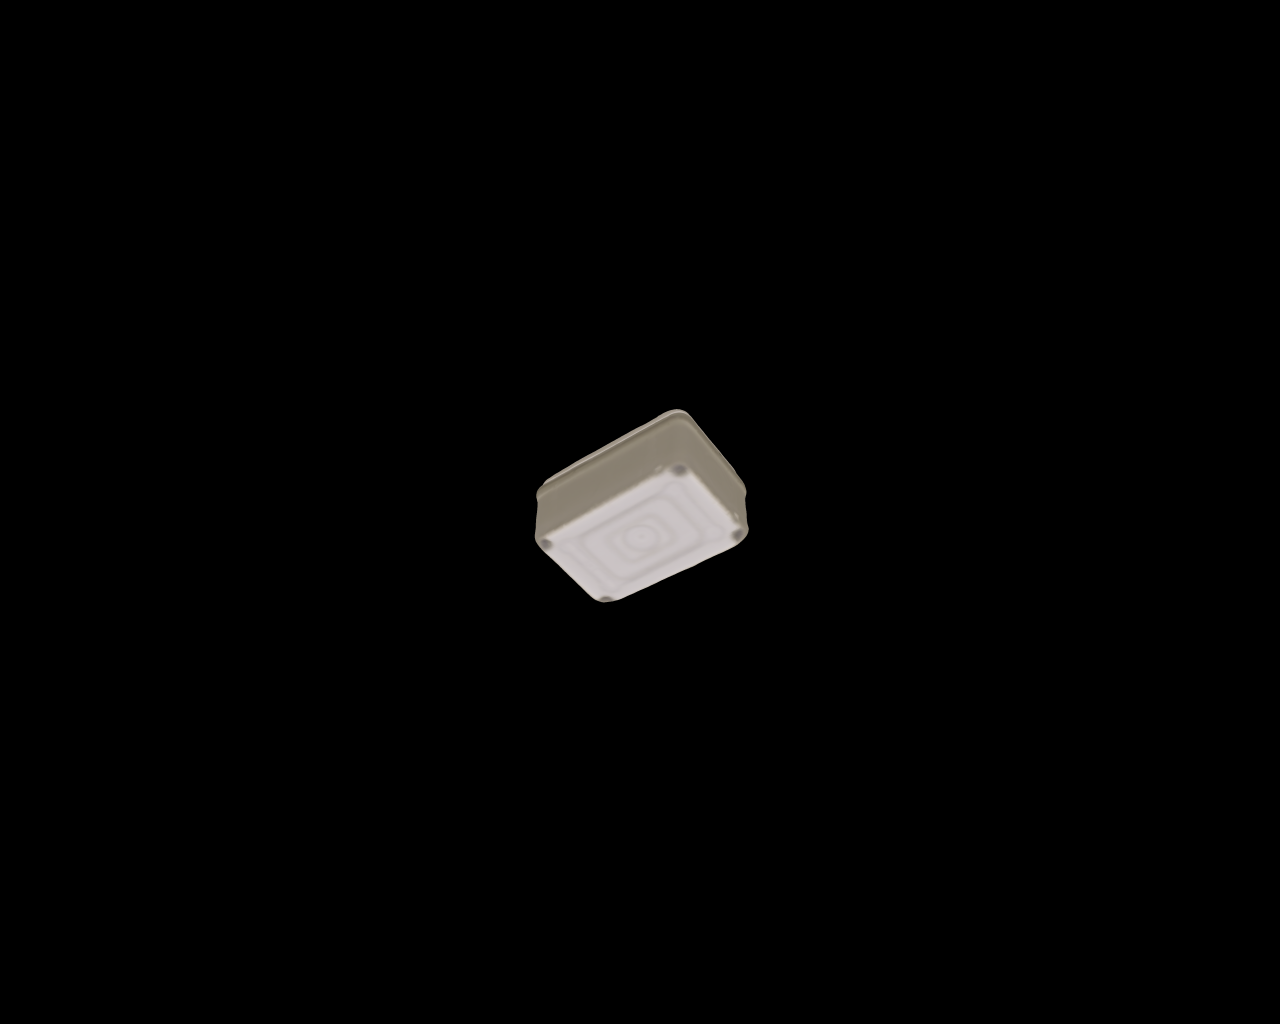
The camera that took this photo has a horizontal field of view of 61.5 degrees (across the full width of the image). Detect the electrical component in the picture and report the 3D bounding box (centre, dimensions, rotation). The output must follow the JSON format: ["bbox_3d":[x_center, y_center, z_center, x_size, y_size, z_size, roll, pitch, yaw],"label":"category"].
[{"bbox_3d":[0.001,-0.003,0.650,0.113,0.057,0.078,-27,-53,22],"label":"electrical component"}]
